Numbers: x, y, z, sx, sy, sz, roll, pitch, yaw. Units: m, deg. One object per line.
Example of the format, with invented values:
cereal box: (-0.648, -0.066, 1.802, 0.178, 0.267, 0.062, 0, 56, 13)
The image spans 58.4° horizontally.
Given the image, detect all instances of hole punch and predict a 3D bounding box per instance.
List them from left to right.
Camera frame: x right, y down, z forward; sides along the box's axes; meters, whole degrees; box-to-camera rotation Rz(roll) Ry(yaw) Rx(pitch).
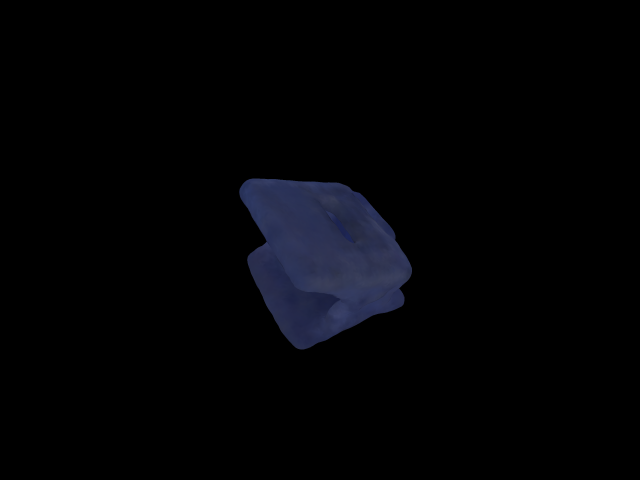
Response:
hole punch: (0.004, 0.001, 0.400, 0.101, 0.091, 0.108, -22, 52, -18)
